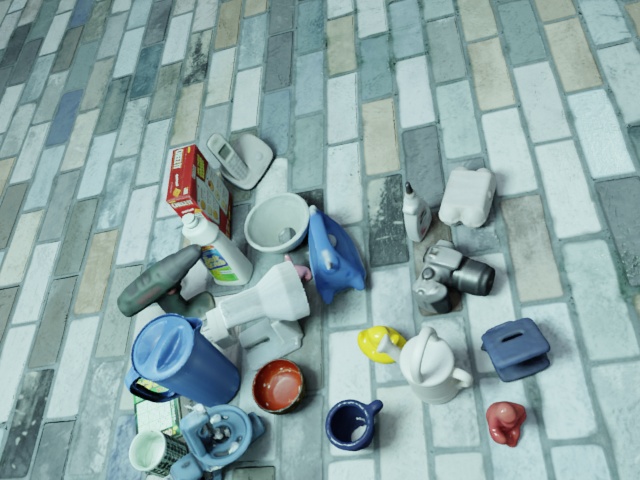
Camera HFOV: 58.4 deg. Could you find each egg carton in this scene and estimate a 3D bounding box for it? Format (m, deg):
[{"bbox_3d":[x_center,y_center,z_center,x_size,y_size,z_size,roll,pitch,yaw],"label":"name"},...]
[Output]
[{"bbox_3d":[0.329,-0.095,1.270,0.107,0.070,0.150,8,62,25],"label":"egg carton"}]

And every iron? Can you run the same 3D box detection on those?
[{"bbox_3d":[0.012,0.005,1.282,0.118,0.142,0.258,-23,54,6],"label":"iron"}]

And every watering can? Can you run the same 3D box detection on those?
[{"bbox_3d":[0.188,0.223,1.041,0.172,0.194,0.101,-5,57,18],"label":"watering can"}]

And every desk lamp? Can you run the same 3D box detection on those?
[{"bbox_3d":[-0.105,0.156,1.183,0.203,0.214,0.117,-30,53,1],"label":"desk lamp"}]

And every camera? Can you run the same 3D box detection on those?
[{"bbox_3d":[0.274,0.076,1.161,0.136,0.101,0.143,17,66,29],"label":"camera"}]

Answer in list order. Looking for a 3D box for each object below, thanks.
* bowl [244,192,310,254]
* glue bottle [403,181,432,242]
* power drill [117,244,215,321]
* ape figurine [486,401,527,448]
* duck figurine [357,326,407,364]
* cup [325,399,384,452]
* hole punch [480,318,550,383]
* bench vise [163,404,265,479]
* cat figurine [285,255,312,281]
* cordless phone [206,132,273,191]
[{"bbox_3d":[-0.093,-0.028,1.384,0.167,0.075,0.167,-10,56,15],"label":"bowl"},{"bbox_3d":[0.203,-0.070,1.237,0.037,0.173,0.078,13,64,27],"label":"glue bottle"},{"bbox_3d":[-0.326,0.116,1.297,0.229,0.209,0.075,-30,53,0],"label":"power drill"},{"bbox_3d":[0.324,0.311,0.997,0.078,0.092,0.076,-32,53,-1],"label":"ape figurine"},{"bbox_3d":[0.119,0.200,1.150,0.104,0.086,0.077,10,63,26],"label":"duck figurine"},{"bbox_3d":[0.075,0.346,1.067,0.118,0.095,0.091,-36,53,-4],"label":"cup"},{"bbox_3d":[0.358,0.195,1.059,0.108,0.091,0.101,-23,54,6],"label":"hole punch"},{"bbox_3d":[-0.214,0.392,1.069,0.121,0.220,0.208,23,69,31],"label":"bench vise"},{"bbox_3d":[-0.071,0.095,1.270,0.067,0.118,0.128,-5,57,18],"label":"cat figurine"},{"bbox_3d":[-0.213,-0.233,1.493,0.093,0.185,0.148,17,66,29],"label":"cordless phone"}]
